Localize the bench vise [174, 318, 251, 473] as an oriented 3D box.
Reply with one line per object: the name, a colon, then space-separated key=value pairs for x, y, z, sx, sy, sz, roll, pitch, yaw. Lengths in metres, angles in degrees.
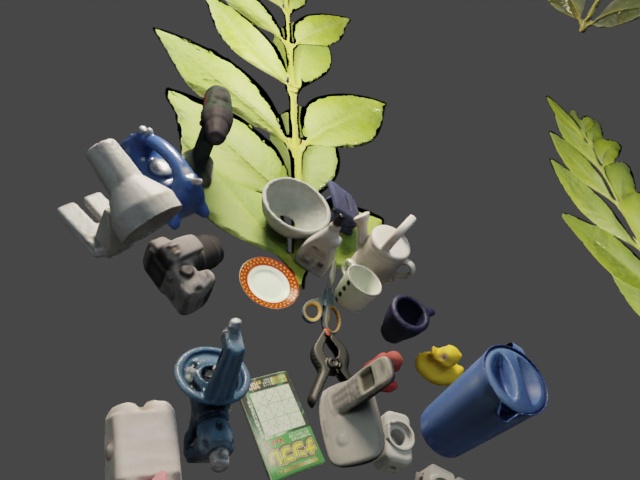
bench vise: x=-0.144 y=0.231 z=0.875 sx=0.122 sy=0.219 sz=0.207 roll=-10 pitch=58 yaw=-38

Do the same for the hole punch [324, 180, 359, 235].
hole punch: x=0.050 y=-0.080 z=1.380 sx=0.101 sy=0.091 sz=0.108 roll=7 pitch=48 yaw=-27

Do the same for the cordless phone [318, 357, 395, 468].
cordless phone: x=0.076 y=0.294 z=0.981 sx=0.094 sy=0.185 sz=0.147 roll=6 pitch=49 yaw=-27

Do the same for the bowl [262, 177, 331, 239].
bowl: x=-0.064 y=-0.059 z=1.300 sx=0.168 sy=0.074 sz=0.167 roll=18 pitch=45 yaw=-18

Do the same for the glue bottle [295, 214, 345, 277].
glue bottle: x=0.011 y=0.004 z=1.216 sx=0.078 sy=0.173 sz=0.037 roll=35 pitch=42 yaw=1

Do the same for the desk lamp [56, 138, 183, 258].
desk lamp: x=-0.358 y=-0.060 z=1.013 sx=0.203 sy=0.213 sz=0.118 roll=44 pitch=43 yaw=10

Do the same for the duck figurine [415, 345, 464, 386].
duck figurine: x=0.265 y=0.257 z=1.208 sx=0.105 sy=0.086 sz=0.077 roll=24 pitch=43 yaw=-11

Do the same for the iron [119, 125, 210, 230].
iron: x=-0.328 y=-0.150 z=1.168 sx=0.258 sy=0.141 sz=0.119 roll=47 pitch=43 yaw=14

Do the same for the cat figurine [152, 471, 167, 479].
cat figurine: x=-0.233 y=0.380 z=0.758 sx=0.067 sy=0.117 sz=0.128 roll=34 pitch=42 yaw=0

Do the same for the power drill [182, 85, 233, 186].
power drill: x=-0.240 y=-0.221 z=1.239 sx=0.076 sy=0.208 sz=0.229 roll=15 pitch=45 yaw=-20

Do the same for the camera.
camera: x=-0.237 y=0.043 z=1.078 sx=0.137 sy=0.100 sz=0.143 roll=-26 pitch=68 yaw=-44

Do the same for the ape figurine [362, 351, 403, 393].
ape figurine: x=0.130 y=0.252 z=1.124 sx=0.076 sy=0.092 sz=0.078 roll=21 pitch=43 yaw=-14

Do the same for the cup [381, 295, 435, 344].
cup: x=0.182 y=0.176 z=1.224 sx=0.118 sy=0.095 sz=0.091 roll=-2 pitch=53 yaw=-33

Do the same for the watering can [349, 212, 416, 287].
watering can: x=0.145 y=0.011 z=1.279 sx=0.173 sy=0.194 sz=0.101 roll=27 pitch=42 yaw=-7

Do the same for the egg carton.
egg carton: x=-0.261 y=0.310 z=0.841 sx=0.107 sy=0.069 sz=0.150 roll=4 pitch=50 yaw=-29
